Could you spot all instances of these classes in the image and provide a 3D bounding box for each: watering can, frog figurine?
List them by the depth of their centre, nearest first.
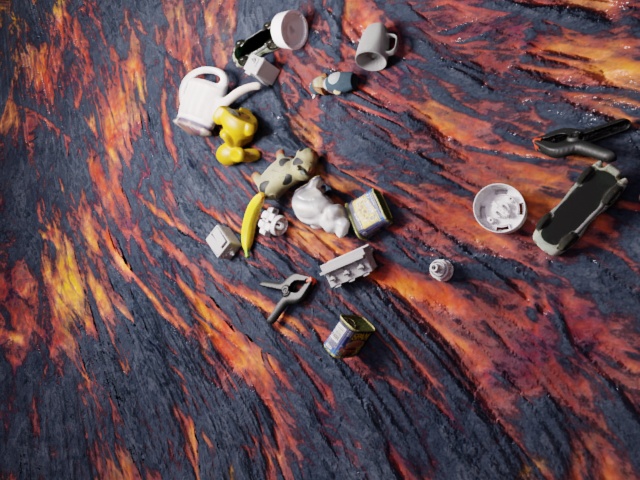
[{"bbox_3d":[0.004,-0.064,1.276,0.123,0.134,0.162,-18,68,-19],"label":"frog figurine"},{"bbox_3d":[-0.337,-0.426,1.603,0.350,0.103,0.224,22,93,36],"label":"watering can"}]
